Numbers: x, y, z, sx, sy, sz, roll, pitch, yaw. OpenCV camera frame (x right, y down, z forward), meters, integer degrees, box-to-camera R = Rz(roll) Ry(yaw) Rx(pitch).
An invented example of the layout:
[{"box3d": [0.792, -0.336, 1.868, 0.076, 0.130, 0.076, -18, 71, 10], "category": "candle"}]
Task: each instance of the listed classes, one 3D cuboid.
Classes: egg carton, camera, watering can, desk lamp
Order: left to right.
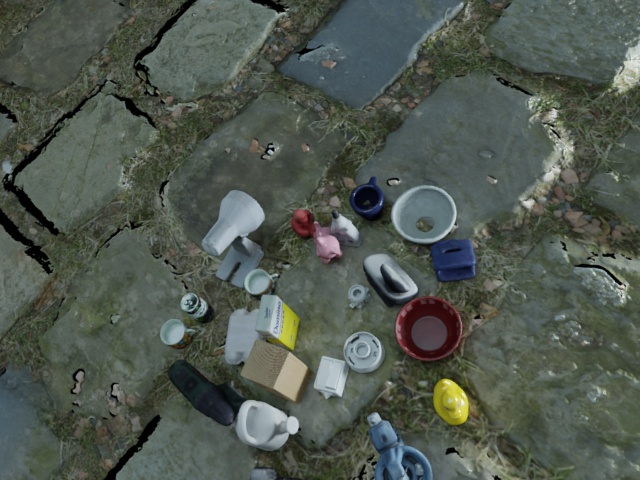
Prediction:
[{"box3d": [-0.226, -0.003, 1.540, 0.117, 0.214, 0.203, 21, 73, 23], "category": "desk lamp"}, {"box3d": [-0.189, 0.253, 1.492, 0.107, 0.069, 0.150, -2, 65, 14], "category": "egg carton"}, {"box3d": [-0.137, 0.425, 1.326, 0.172, 0.194, 0.101, -21, 62, 5], "category": "watering can"}, {"box3d": [-0.099, 0.590, 1.291, 0.136, 0.101, 0.143, -3, 65, 14], "category": "camera"}]

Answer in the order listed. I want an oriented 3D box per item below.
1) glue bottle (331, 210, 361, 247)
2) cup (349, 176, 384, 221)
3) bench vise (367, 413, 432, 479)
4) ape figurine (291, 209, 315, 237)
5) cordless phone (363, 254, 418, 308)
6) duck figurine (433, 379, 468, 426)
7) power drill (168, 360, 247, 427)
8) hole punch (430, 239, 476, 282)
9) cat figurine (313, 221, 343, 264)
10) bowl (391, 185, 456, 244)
[{"box3d": [0.057, -0.035, 1.501, 0.078, 0.173, 0.037, 13, 70, 21], "category": "glue bottle"}, {"box3d": [0.136, -0.105, 1.557, 0.091, 0.095, 0.118, 10, 69, 20], "category": "cup"}, {"box3d": [0.147, 0.471, 1.212, 0.121, 0.220, 0.206, -46, 62, -8], "category": "bench vise"}, {"box3d": [-0.050, -0.054, 1.585, 0.076, 0.092, 0.078, 18, 72, 22], "category": "ape figurine"}, {"box3d": [0.163, 0.078, 1.412, 0.094, 0.185, 0.147, -39, 62, -5], "category": "cordless phone"}, {"box3d": [0.294, 0.364, 1.299, 0.077, 0.086, 0.104, -21, 62, 5], "category": "duck figurine"}, {"box3d": [-0.255, 0.378, 1.372, 0.229, 0.209, 0.076, 31, 77, 26], "category": "power drill"}, {"box3d": [0.331, 0.043, 1.436, 0.108, 0.091, 0.101, -10, 63, 11], "category": "hole punch"}, {"box3d": [0.014, 0.005, 1.525, 0.067, 0.118, 0.127, -26, 61, 3], "category": "cat figurine"}, {"box3d": [0.275, -0.055, 1.507, 0.167, 0.075, 0.167, -6, 64, 13], "category": "bowl"}]
